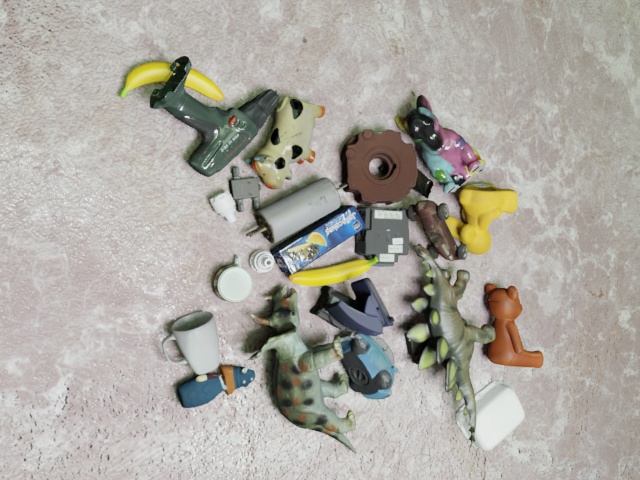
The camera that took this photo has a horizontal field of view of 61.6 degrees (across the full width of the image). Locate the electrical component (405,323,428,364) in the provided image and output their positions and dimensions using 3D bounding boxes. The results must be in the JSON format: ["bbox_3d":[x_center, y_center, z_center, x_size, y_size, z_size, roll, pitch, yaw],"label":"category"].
[{"bbox_3d":[0.234,0.245,1.260,0.078,0.045,0.102,-6,93,-21],"label":"electrical component"}]

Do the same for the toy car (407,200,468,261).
[{"bbox_3d":[0.268,-0.012,1.219,0.201,0.089,0.053,56,47,-37],"label":"toy car"}]

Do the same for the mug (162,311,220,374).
[{"bbox_3d":[-0.243,0.208,1.039,0.109,0.081,0.107,-23,109,-26],"label":"mug"}]

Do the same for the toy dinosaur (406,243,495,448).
[{"bbox_3d":[0.299,0.230,1.230,0.198,0.105,0.471,-26,95,-36],"label":"toy dinosaur"}]

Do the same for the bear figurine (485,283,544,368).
[{"bbox_3d":[0.469,0.208,1.324,0.132,0.120,0.195,9,82,-27],"label":"bear figurine"}]

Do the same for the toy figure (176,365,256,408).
[{"bbox_3d":[-0.204,0.284,1.067,0.154,0.064,0.058,-15,59,-27],"label":"toy figure"}]

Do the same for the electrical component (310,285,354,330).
[{"bbox_3d":[0.047,0.155,1.177,0.119,0.048,0.075,28,80,-21],"label":"electrical component"}]

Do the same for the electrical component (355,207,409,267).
[{"bbox_3d":[0.140,-0.007,1.209,0.115,0.058,0.134,4,90,-21],"label":"electrical component"}]

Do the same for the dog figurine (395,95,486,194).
[{"bbox_3d":[0.273,-0.223,1.237,0.108,0.191,0.219,-39,81,23],"label":"dog figurine"}]

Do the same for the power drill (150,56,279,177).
[{"bbox_3d":[-0.206,-0.253,1.031,0.232,0.086,0.207,-56,135,-7],"label":"power drill"}]

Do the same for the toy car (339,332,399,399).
[{"bbox_3d":[0.109,0.263,1.186,0.103,0.109,0.161,-32,92,-43],"label":"toy car"}]

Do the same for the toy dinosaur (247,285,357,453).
[{"bbox_3d":[-0.035,0.302,1.113,0.192,0.131,0.404,-9,105,2],"label":"toy dinosaur"}]

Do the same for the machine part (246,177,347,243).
[{"bbox_3d":[-0.044,-0.063,1.118,0.243,0.079,0.079,-28,101,-20],"label":"machine part"}]

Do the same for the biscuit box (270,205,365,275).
[{"bbox_3d":[-0.002,-0.003,1.146,0.203,0.063,0.059,-33,104,-19],"label":"biscuit box"}]

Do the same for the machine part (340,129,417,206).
[{"bbox_3d":[0.131,-0.159,1.184,0.179,0.056,0.179,0,89,-10],"label":"machine part"}]

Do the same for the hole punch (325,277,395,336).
[{"bbox_3d":[0.079,0.150,1.098,0.092,0.142,0.115,-31,88,-21],"label":"hole punch"}]

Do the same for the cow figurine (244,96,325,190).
[{"bbox_3d":[-0.074,-0.198,1.101,0.127,0.086,0.194,16,87,-29],"label":"cow figurine"}]

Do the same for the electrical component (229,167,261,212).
[{"bbox_3d":[-0.152,-0.105,1.102,0.063,0.021,0.094,-10,94,-23],"label":"electrical component"}]

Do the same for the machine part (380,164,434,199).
[{"bbox_3d":[0.207,-0.152,1.247,0.139,0.039,0.084,36,73,-18],"label":"machine part"}]

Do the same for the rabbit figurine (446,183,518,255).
[{"bbox_3d":[0.379,-0.041,1.281,0.162,0.122,0.173,-15,118,-33],"label":"rabbit figurine"}]
